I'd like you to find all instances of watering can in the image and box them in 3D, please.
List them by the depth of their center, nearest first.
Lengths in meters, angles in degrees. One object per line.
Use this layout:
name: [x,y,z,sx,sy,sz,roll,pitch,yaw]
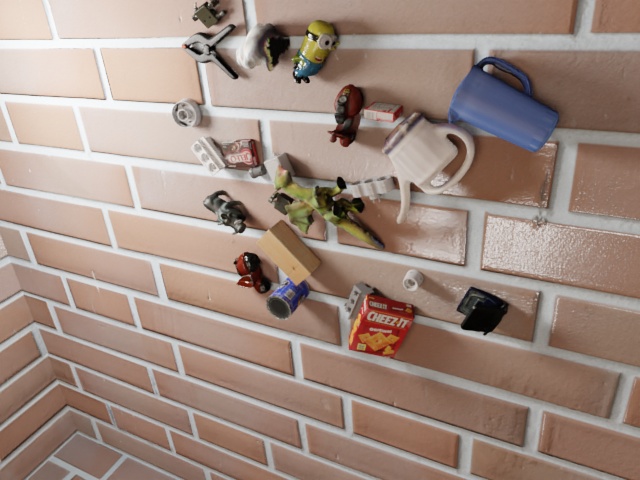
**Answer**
watering can: [0.262,-0.204,1.424,0.225,0.106,0.341,45,128,2]

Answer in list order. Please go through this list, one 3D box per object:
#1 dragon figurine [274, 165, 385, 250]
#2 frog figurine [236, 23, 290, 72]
dragon figurine: [0.005,-0.083,1.646,0.240,0.125,0.405,-18,120,46]
frog figurine: [-0.188,-0.559,1.487,0.160,0.122,0.137,18,91,31]
